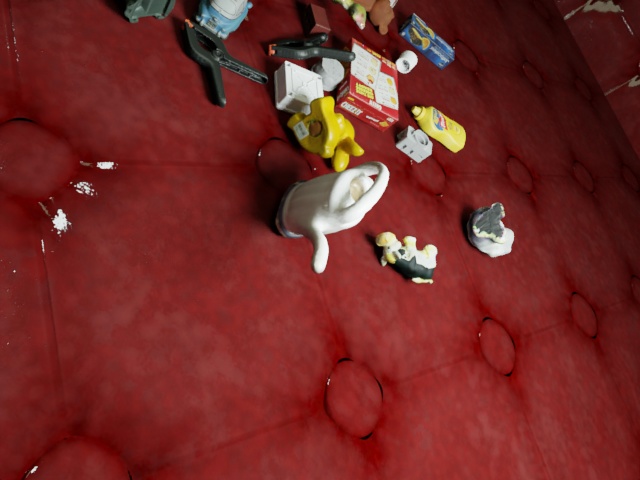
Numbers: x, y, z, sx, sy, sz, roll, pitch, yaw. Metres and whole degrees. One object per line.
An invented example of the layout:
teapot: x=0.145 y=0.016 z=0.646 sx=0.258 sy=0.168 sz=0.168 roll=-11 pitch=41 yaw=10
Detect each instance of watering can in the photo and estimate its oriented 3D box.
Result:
watering can: x=0.003 y=-0.050 z=0.987 sx=0.102 sy=0.223 sz=0.355 roll=60 pitch=43 yaw=-22

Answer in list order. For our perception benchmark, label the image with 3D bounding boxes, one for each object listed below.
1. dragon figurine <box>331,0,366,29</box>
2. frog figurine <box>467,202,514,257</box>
dragon figurine: x=-0.028 y=-0.713 z=1.420 sx=0.414 sy=0.121 sz=0.243 roll=44 pitch=18 yaw=19
frog figurine: x=0.475 y=-0.017 z=1.439 sx=0.157 sy=0.122 sz=0.140 roll=47 pitch=22 yaw=-61
